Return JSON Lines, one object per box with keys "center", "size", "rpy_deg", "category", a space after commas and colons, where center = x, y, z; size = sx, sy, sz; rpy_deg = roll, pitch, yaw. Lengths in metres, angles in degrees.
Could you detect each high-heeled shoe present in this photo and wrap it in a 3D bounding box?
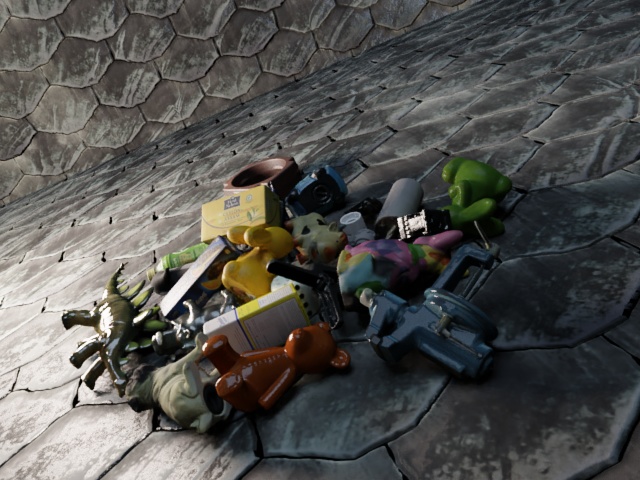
{"center": [-0.271, 0.086, 1.271], "size": [0.249, 0.145, 0.086], "rpy_deg": [-4, 65, -18], "category": "high-heeled shoe"}

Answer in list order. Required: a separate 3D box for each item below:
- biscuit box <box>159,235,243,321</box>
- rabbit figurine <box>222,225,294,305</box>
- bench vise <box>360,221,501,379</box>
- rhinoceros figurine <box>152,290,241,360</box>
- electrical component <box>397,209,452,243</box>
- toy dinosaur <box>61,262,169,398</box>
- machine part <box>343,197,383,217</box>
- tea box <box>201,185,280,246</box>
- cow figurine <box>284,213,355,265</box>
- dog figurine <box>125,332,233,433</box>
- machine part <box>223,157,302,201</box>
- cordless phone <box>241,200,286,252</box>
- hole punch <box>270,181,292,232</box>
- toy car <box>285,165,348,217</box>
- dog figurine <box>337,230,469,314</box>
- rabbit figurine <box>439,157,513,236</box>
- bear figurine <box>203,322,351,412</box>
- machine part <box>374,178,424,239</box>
{"center": [-0.252, 0.088, 1.143], "size": [0.202, 0.059, 0.063], "rpy_deg": [-50, 37, 0], "category": "biscuit box"}
{"center": [-0.125, 0.036, 1.101], "size": [0.122, 0.162, 0.173], "rpy_deg": [4, 48, 49], "category": "rabbit figurine"}
{"center": [0.184, 0.092, 0.815], "size": [0.224, 0.128, 0.240], "rpy_deg": [22, 68, 44], "category": "bench vise"}
{"center": [-0.234, 0.173, 1.056], "size": [0.190, 0.073, 0.112], "rpy_deg": [-20, 38, 0], "category": "rhinoceros figurine"}
{"center": [0.189, -0.024, 1.039], "size": [0.075, 0.047, 0.119], "rpy_deg": [-1, -11, -33], "category": "electrical component"}
{"center": [-0.445, 0.175, 1.171], "size": [0.198, 0.104, 0.472], "rpy_deg": [-23, 35, -17], "category": "toy dinosaur"}
{"center": [0.104, -0.074, 1.254], "size": [0.084, 0.039, 0.139], "rpy_deg": [-23, 6, -11], "category": "machine part"}
{"center": [-0.176, -0.047, 1.190], "size": [0.170, 0.068, 0.098], "rpy_deg": [-17, 63, 23], "category": "tea box"}
{"center": [-0.002, -0.004, 1.189], "size": [0.127, 0.085, 0.195], "rpy_deg": [-27, 25, 0], "category": "cow figurine"}
{"center": [-0.244, 0.265, 0.883], "size": [0.191, 0.121, 0.172], "rpy_deg": [-30, 22, 15], "category": "dog figurine"}
{"center": [-0.167, -0.164, 1.591], "size": [0.201, 0.087, 0.201], "rpy_deg": [3, 38, 40], "category": "machine part"}
{"center": [-0.177, -0.031, 1.272], "size": [0.184, 0.088, 0.146], "rpy_deg": [-1, 75, 19], "category": "cordless phone"}
{"center": [-0.131, -0.076, 1.364], "size": [0.092, 0.142, 0.116], "rpy_deg": [-23, 13, -6], "category": "hole punch"}
{"center": [-0.014, -0.112, 1.386], "size": [0.162, 0.109, 0.103], "rpy_deg": [-38, 7, -7], "category": "toy car"}
{"center": [0.149, 0.048, 0.945], "size": [0.219, 0.108, 0.191], "rpy_deg": [-12, 10, 12], "category": "dog figurine"}
{"center": [0.296, -0.059, 1.072], "size": [0.170, 0.121, 0.159], "rpy_deg": [-48, 40, -10], "category": "rabbit figurine"}
{"center": [-0.063, 0.185, 0.846], "size": [0.196, 0.131, 0.120], "rpy_deg": [-29, 43, -2], "category": "bear figurine"}
{"center": [0.174, -0.063, 1.171], "size": [0.079, 0.079, 0.243], "rpy_deg": [-7, 32, 27], "category": "machine part"}
